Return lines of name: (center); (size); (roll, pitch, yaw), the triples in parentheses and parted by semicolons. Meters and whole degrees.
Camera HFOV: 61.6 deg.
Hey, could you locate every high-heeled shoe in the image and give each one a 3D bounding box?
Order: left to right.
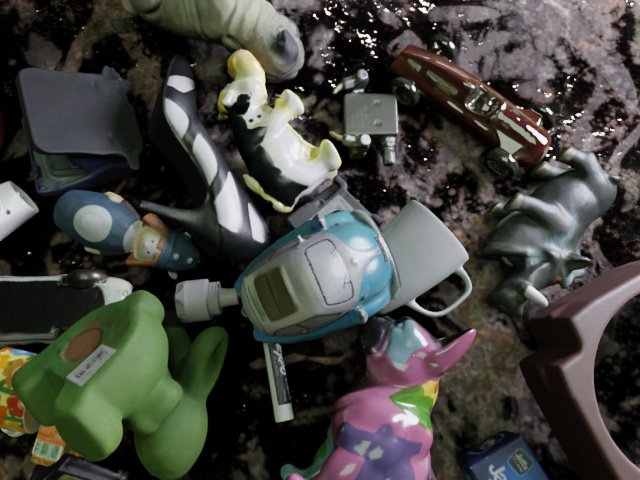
high-heeled shoe: (-0.114, -0.096, 0.590); (0.145, 0.086, 0.249); (15, 59, -24)

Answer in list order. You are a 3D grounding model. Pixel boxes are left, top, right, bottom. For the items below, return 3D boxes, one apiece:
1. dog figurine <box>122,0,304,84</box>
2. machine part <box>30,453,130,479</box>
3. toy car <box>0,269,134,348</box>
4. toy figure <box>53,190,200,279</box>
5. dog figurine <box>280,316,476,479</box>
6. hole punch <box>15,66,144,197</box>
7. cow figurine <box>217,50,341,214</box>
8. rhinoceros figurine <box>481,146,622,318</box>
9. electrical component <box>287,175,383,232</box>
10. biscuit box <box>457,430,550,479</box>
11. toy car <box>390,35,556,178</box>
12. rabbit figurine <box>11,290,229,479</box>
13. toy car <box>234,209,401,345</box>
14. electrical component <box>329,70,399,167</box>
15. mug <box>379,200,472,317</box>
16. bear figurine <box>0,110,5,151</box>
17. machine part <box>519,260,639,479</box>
dog figurine: (-0.125, -0.245, 0.617); (0.172, 0.121, 0.190); (-21, 100, 36)
machine part: (-0.246, 0.240, 0.479); (0.139, 0.084, 0.039); (-40, 46, 8)
toy car: (-0.292, 0.071, 0.545); (0.202, 0.056, 0.073); (-2, 75, 2)
toy figure: (-0.202, -0.005, 0.566); (0.155, 0.058, 0.064); (22, 120, 6)
dog figurine: (0.078, 0.178, 0.490); (0.192, 0.108, 0.219); (43, 77, 11)
hole punch: (-0.263, -0.114, 0.586); (0.116, 0.092, 0.142); (-7, 62, -35)
cow figurine: (-0.061, -0.113, 0.571); (0.098, 0.068, 0.167); (-39, 92, -9)
rhinoceros figurine: (0.233, -0.007, 0.559); (0.112, 0.073, 0.190); (42, 77, -1)
electrical component: (-0.001, -0.002, 0.567); (0.119, 0.047, 0.075); (-38, 78, -11)
biscuit box: (0.204, 0.278, 0.484); (0.063, 0.059, 0.203); (-28, 77, -7)
toy car: (0.170, -0.156, 0.605); (0.202, 0.053, 0.089); (40, 82, 9)
rabbit figurine: (-0.161, 0.139, 0.493); (0.121, 0.170, 0.159); (1, 41, 33)
toy car: (-0.016, 0.039, 0.490); (0.162, 0.103, 0.109); (-24, 82, 18)
electrical component: (0.050, -0.137, 0.603); (0.078, 0.045, 0.102); (5, 75, 3)
mug: (0.091, 0.033, 0.546); (0.107, 0.081, 0.109); (-41, 86, 3)
bear figurine: (-0.451, -0.135, 0.567); (0.196, 0.132, 0.120); (13, 68, -2)
machine part: (0.309, 0.129, 0.498); (0.201, 0.087, 0.201); (-27, 84, -12)
